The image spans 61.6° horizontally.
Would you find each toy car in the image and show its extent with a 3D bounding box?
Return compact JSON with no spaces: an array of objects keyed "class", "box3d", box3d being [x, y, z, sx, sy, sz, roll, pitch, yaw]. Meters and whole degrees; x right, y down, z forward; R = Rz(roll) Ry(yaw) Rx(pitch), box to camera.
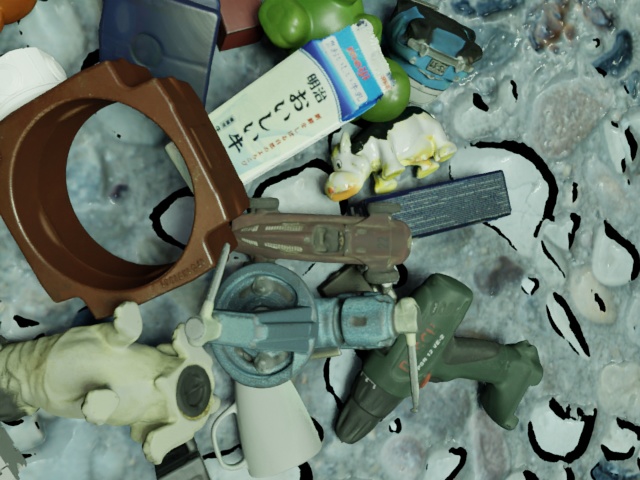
[{"class":"toy car","box3d":[-0.001,-0.002,0.590,0.202,0.053,0.089,4,96,5]},{"class":"toy car","box3d":[0.125,-0.215,0.644,0.109,0.162,0.102,19,125,-12]}]

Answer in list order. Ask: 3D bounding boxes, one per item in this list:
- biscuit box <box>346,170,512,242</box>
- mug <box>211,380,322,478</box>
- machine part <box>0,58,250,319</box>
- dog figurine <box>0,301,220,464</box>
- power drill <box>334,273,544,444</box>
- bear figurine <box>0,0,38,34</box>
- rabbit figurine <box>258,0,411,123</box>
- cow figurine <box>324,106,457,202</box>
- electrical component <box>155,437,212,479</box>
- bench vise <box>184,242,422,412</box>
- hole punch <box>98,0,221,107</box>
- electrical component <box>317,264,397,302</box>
[{"class":"biscuit box","box3d":[0.138,-0.037,0.667,0.203,0.059,0.062,-13,91,-18]},{"class":"mug","box3d":[-0.065,0.192,0.582,0.110,0.081,0.107,-16,82,-13]},{"class":"machine part","box3d":[-0.183,-0.045,0.502,0.201,0.087,0.200,-25,99,12]},{"class":"dog figurine","box3d":[-0.213,0.140,0.514,0.172,0.191,0.121,53,38,-35]},{"class":"power drill","box3d":[0.147,0.163,0.645,0.207,0.086,0.232,22,101,-15]},{"class":"bear figurine","box3d":[-0.273,-0.288,0.508,0.196,0.131,0.120,-30,70,-22]},{"class":"rabbit figurine","box3d":[0.028,-0.188,0.588,0.121,0.159,0.170,-34,76,-6]},{"class":"cow figurine","box3d":[0.070,-0.108,0.641,0.167,0.068,0.098,-20,77,-22]},{"class":"electrical component","box3d":[-0.141,0.234,0.551,0.048,0.075,0.119,-25,100,-19]},{"class":"bench vise","box3d":[-0.026,0.081,0.501,0.224,0.240,0.128,7,85,24]},{"class":"hole punch","box3d":[-0.158,-0.194,0.533,0.116,0.092,0.142,4,128,-22]},{"class":"electrical component","box3d":[0.044,0.070,0.637,0.102,0.045,0.078,-31,99,-17]}]
